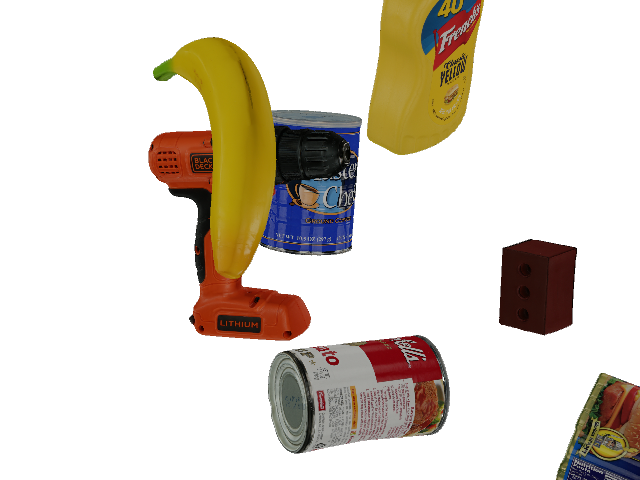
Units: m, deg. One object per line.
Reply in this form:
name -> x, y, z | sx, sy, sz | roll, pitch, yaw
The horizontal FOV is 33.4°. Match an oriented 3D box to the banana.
banana -> -0.056, -0.066, 0.634 | 0.037, 0.070, 0.198 | 14, 36, -32

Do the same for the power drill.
power drill -> -0.055, -0.009, 0.933 | 0.185, 0.188, 0.057 | 2, 16, 24

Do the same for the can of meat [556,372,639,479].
can of meat -> 0.231, 0.153, 0.789 | 0.084, 0.057, 0.102 | 21, 41, 21

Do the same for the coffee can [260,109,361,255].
coffee can -> -0.012, -0.064, 1.138 | 0.103, 0.140, 0.103 | 4, 12, -1

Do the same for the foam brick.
foam brick -> 0.205, 0.043, 1.006 | 0.053, 0.078, 0.051 | 12, 20, 41

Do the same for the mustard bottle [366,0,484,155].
mustard bottle -> 0.081, -0.160, 0.766 | 0.058, 0.192, 0.096 | 32, 48, 28

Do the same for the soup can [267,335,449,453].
soup can -> 0.024, 0.101, 0.704 | 0.102, 0.068, 0.069 | -4, 1, -25
